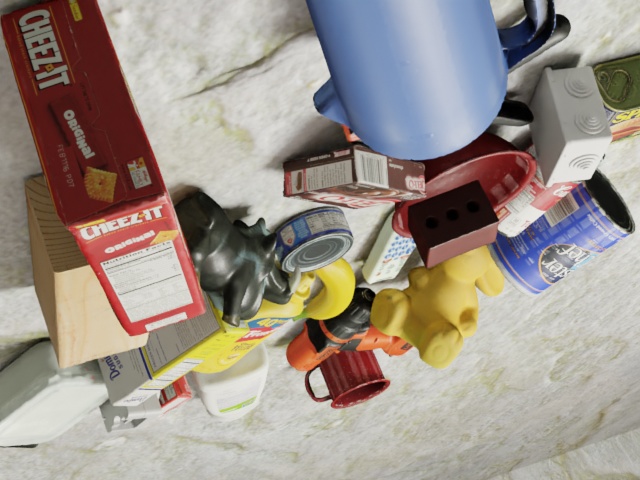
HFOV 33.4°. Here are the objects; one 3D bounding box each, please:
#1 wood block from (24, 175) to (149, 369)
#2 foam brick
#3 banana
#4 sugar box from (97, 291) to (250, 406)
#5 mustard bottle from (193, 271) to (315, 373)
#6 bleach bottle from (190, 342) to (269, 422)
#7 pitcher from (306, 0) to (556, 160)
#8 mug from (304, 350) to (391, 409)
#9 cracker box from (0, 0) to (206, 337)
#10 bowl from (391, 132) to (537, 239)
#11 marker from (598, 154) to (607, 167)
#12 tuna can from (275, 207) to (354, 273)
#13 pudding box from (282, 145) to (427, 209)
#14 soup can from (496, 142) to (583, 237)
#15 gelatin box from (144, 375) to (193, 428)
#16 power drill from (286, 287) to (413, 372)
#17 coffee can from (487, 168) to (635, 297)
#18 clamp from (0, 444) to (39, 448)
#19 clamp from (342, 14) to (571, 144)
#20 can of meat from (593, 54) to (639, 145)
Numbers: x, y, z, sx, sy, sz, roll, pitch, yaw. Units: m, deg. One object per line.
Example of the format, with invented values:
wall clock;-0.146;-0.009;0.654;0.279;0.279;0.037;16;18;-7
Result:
wood block;-0.202;0.026;0.945;0.090;0.091;0.206;-15;156;-19
foam brick;0.132;-0.016;1.066;0.078;0.053;0.051;-22;157;-4
banana;0.010;0.058;1.280;0.069;0.037;0.198;-17;157;-16
sugar box;-0.163;0.099;1.139;0.176;0.093;0.048;-35;154;28
mustard bottle;-0.076;0.087;1.238;0.192;0.058;0.096;-38;155;31
bleach bottle;-0.126;0.197;1.432;0.102;0.068;0.251;-15;158;-14
pitcher;0.062;-0.168;0.722;0.149;0.145;0.242;-56;156;-12
mug;0.033;0.192;1.538;0.117;0.081;0.093;-24;157;3
cracker box;-0.148;-0.044;0.748;0.072;0.164;0.214;-20;158;-7
bowl;0.139;-0.066;1.104;0.162;0.055;0.162;-19;157;-9
marker;0.309;-0.111;1.209;0.020;0.020;0.121;-28;157;12
tuna can;-0.008;0.001;1.144;0.086;0.034;0.086;-19;157;-9
pudding box;0.033;-0.057;1.010;0.090;0.039;0.113;-10;167;39
soup can;0.229;-0.059;1.175;0.068;0.068;0.102;5;139;-48
gelatin box;-0.204;0.178;1.301;0.089;0.073;0.030;-35;155;25
power drill;0.067;0.113;1.434;0.187;0.057;0.185;0;150;-38
coffee can;0.278;-0.012;1.244;0.140;0.103;0.102;-38;153;28
clamp;-0.428;0.244;1.284;0.120;0.039;0.171;-30;150;5
clamp;0.121;-0.134;0.960;0.209;0.036;0.165;-14;156;-15
can of meat;0.313;-0.142;1.097;0.102;0.057;0.084;-15;159;-17
